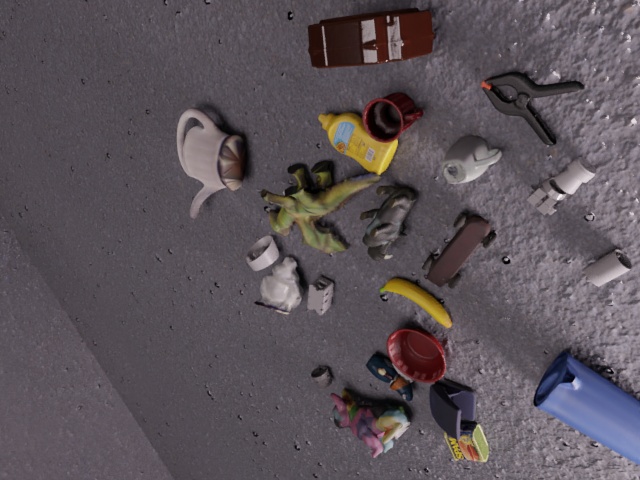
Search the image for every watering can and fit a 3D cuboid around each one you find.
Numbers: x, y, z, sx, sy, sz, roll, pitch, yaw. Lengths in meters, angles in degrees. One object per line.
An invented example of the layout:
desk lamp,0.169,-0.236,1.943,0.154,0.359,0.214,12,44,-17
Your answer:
watering can,-0.305,-0.194,1.441,0.225,0.106,0.340,18,124,28

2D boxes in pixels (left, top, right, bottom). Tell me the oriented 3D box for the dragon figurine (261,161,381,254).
dragon figurine,0.004,-0.066,1.305,0.410,0.124,0.238,4,135,38

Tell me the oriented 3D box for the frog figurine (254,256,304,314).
frog figurine,-0.107,0.125,1.496,0.138,0.122,0.160,14,87,40
